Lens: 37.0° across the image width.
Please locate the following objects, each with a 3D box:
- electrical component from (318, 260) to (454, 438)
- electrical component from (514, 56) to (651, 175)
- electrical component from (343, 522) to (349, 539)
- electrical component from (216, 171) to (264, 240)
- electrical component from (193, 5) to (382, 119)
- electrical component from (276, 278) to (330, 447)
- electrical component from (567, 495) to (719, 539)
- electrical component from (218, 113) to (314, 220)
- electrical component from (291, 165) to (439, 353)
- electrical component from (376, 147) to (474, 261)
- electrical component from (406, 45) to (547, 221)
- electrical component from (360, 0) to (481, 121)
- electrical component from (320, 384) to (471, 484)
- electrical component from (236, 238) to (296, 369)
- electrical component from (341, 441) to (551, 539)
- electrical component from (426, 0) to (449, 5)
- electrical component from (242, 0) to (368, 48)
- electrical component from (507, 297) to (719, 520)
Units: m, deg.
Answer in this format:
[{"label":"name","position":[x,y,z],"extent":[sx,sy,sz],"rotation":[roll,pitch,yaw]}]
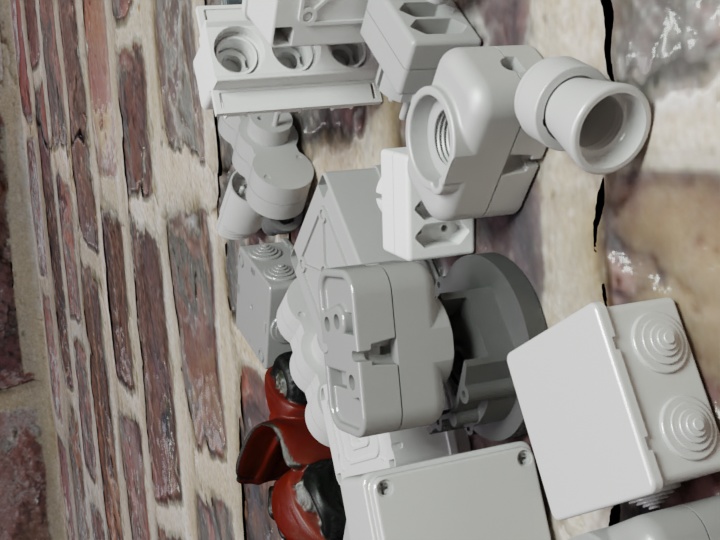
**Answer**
[{"label":"electrical component","position":[0.015,0.043,0.622],"extent":[0.054,0.059,0.095],"rotation":[-176,80,-67]},{"label":"electrical component","position":[0.107,-0.076,0.521],"extent":[0.055,0.045,0.045],"rotation":[-133,42,-54]},{"label":"electrical component","position":[0.028,0.213,0.776],"extent":[0.099,0.048,0.099],"rotation":[-127,37,-48]},{"label":"electrical component","position":[-0.110,-0.057,1.016],"extent":[0.081,0.043,0.043],"rotation":[119,137,-54]},{"label":"electrical component","position":[-0.053,-0.147,0.767],"extent":[0.063,0.121,0.078],"rotation":[145,116,-67]},{"label":"electrical component","position":[-0.021,0.062,0.839],"extent":[0.073,0.052,0.138],"rotation":[121,136,-55]},{"label":"electrical component","position":[0.134,0.145,0.504],"extent":[0.095,0.059,0.053],"rotation":[129,130,-59]},{"label":"electrical component","position":[-0.079,-0.117,0.918],"extent":[0.073,0.052,0.138],"rotation":[110,145,-46]},{"label":"electrical component","position":[0.000,0.000,0.769],"extent":[0.108,0.056,0.108],"rotation":[116,140,-51]},{"label":"electrical component","position":[0.035,-0.047,0.690],"extent":[0.077,0.047,0.065],"rotation":[-152,58,-63]},{"label":"electrical component","position":[0.064,-0.075,0.599],"extent":[0.095,0.059,0.053],"rotation":[107,147,-43]},{"label":"electrical component","position":[0.032,-0.130,0.671],"extent":[0.076,0.047,0.065],"rotation":[108,146,-44]},{"label":"electrical component","position":[0.022,0.105,0.747],"extent":[0.113,0.057,0.078],"rotation":[144,116,-63]},{"label":"electrical component","position":[-0.075,0.030,0.956],"extent":[0.099,0.048,0.099],"rotation":[-133,42,-53]},{"label":"electrical component","position":[0.054,0.164,0.630],"extent":[0.056,0.109,0.108],"rotation":[149,112,-67]},{"label":"electrical component","position":[0.053,-0.180,0.616],"extent":[0.062,0.043,0.043],"rotation":[116,140,-53]},{"label":"electrical component","position":[-0.011,-0.200,0.674],"extent":[0.056,0.109,0.108],"rotation":[56,145,41]},{"label":"electrical component","position":[0.123,0.067,0.520],"extent":[0.099,0.048,0.099],"rotation":[134,125,-61]}]
